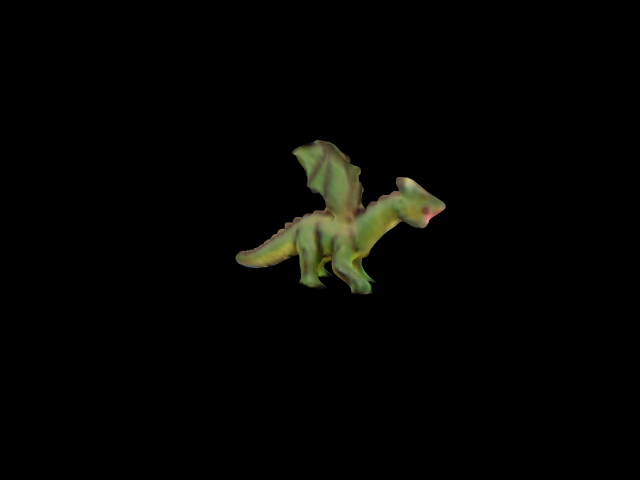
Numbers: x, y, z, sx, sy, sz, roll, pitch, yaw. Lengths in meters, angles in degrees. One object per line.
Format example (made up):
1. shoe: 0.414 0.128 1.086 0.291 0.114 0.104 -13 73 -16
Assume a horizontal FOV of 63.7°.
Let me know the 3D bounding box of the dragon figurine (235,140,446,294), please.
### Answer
1. dragon figurine: 0.003 -0.043 0.850 0.411 0.241 0.123 7 12 32
